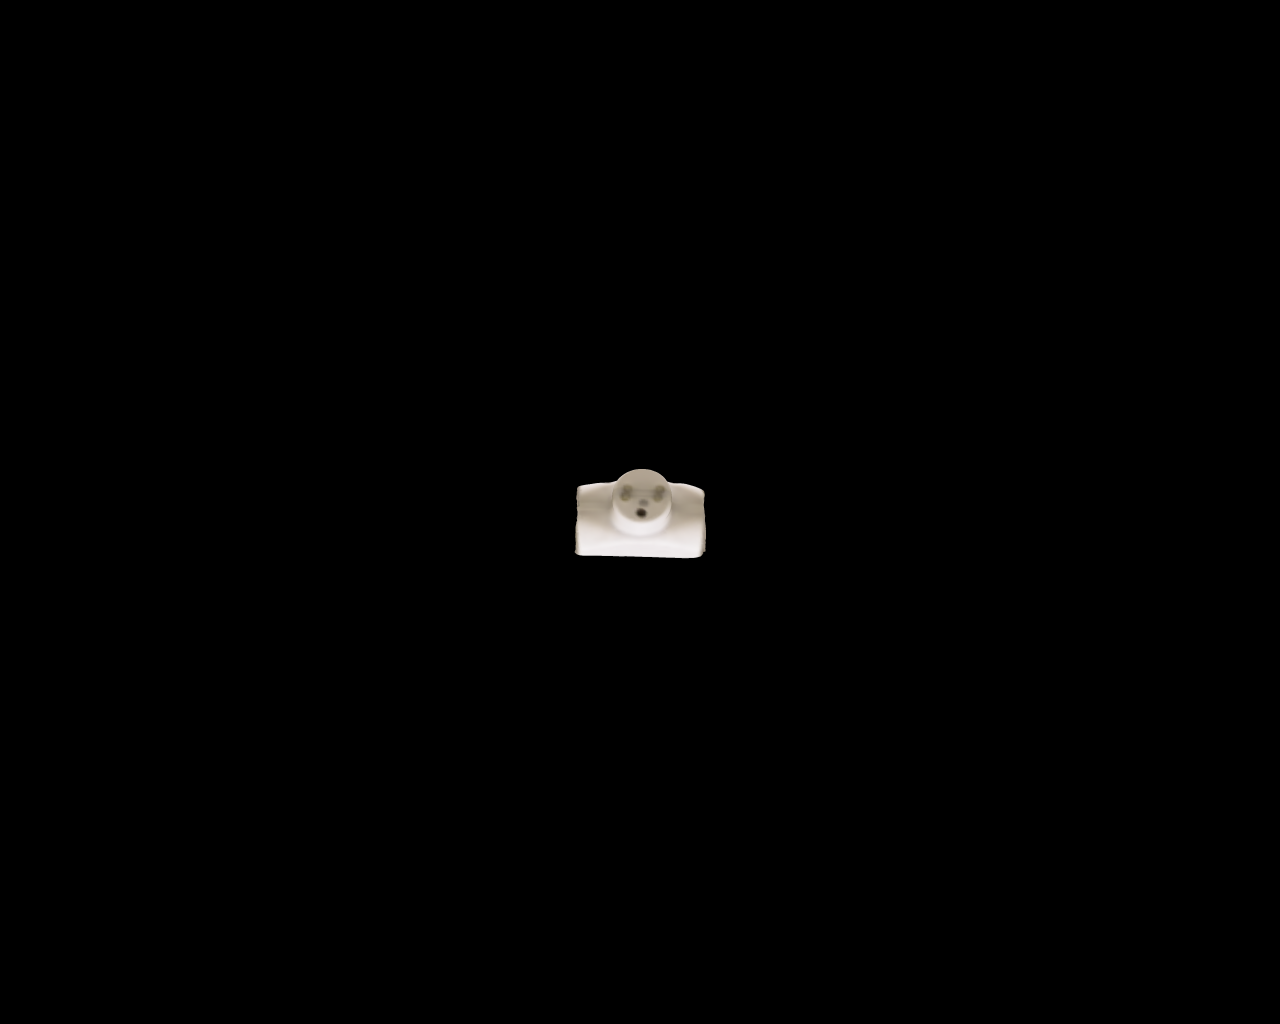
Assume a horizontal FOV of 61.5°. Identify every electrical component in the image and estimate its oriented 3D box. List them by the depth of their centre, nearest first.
[{"bbox_3d":[0.001,-0.003,0.650,0.077,0.044,0.079,1,-28,-2],"label":"electrical component"}]
